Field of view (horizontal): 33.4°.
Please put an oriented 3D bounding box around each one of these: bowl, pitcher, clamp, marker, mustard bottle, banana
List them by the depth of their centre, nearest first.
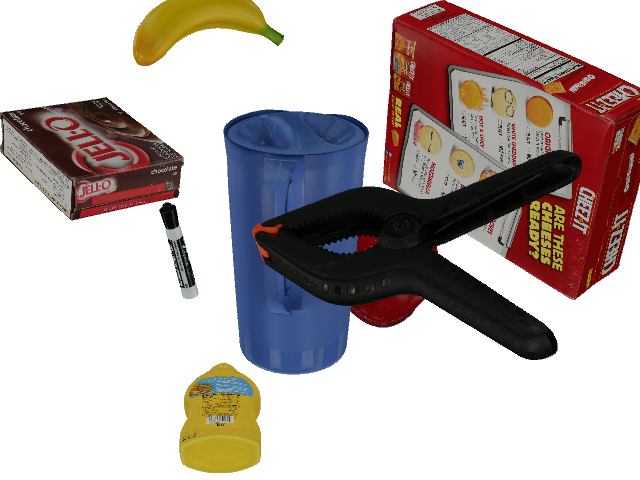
[{"bbox_3d":[0.061,-0.004,0.672,0.210,0.036,0.164,6,46,25],"label":"clamp"},{"bbox_3d":[-0.114,-0.207,1.013,0.070,0.037,0.197,45,39,19],"label":"banana"},{"bbox_3d":[-0.027,0.006,1.015,0.149,0.243,0.145,-16,30,-34],"label":"pitcher"},{"bbox_3d":[-0.160,0.011,1.203,0.020,0.121,0.020,-8,30,5],"label":"marker"},{"bbox_3d":[0.085,0.018,1.230,0.161,0.162,0.055,0,-8,-42],"label":"bowl"},{"bbox_3d":[-0.123,0.210,1.329,0.096,0.058,0.191,-2,26,-3],"label":"mustard bottle"}]

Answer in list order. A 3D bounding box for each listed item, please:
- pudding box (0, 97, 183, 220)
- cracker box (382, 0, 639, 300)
[{"bbox_3d":[-0.168,-0.062,0.776,0.089,0.039,0.114,-15,37,-39],"label":"pudding box"},{"bbox_3d":[0.150,-0.078,0.855,0.072,0.164,0.214,-29,47,-33],"label":"cracker box"}]
